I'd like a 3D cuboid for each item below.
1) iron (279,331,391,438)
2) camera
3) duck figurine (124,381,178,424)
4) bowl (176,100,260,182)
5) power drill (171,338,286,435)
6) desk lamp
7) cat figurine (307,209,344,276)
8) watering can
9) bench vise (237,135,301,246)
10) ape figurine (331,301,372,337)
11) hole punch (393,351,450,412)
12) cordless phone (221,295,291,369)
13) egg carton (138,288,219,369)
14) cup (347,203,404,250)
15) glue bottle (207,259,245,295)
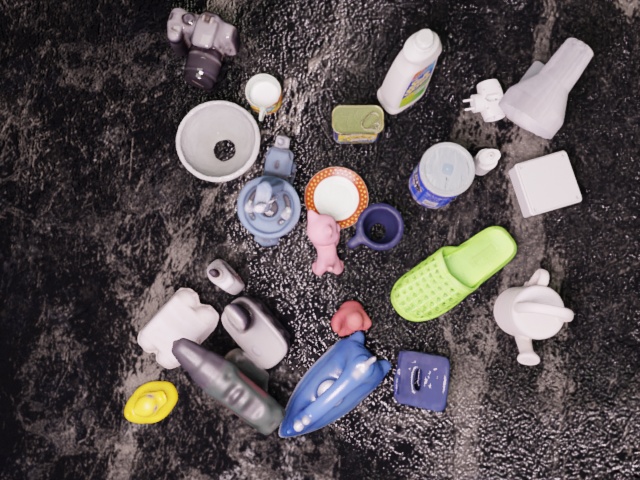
[{"bbox_3d":[0.015,0.293,1.075,0.258,0.141,0.118,-43,85,-4],"label":"iron"},{"bbox_3d":[-0.248,-0.390,1.169,0.143,0.101,0.137,14,84,2],"label":"camera"},{"bbox_3d":[-0.332,0.317,1.100,0.104,0.086,0.077,-27,84,-3],"label":"duck figurine"},{"bbox_3d":[-0.201,-0.192,1.161,0.167,0.075,0.167,0,84,0],"label":"bowl"},{"bbox_3d":[-0.159,0.255,1.045,0.229,0.208,0.076,39,85,4],"label":"power drill"},{"bbox_3d":[0.427,-0.284,1.101,0.118,0.213,0.203,36,85,4],"label":"desk lamp"},{"bbox_3d":[0.010,0.004,1.118,0.067,0.118,0.128,-9,84,-1],"label":"cat figurine"},{"bbox_3d":[0.401,0.142,1.065,0.101,0.194,0.173,-8,84,0],"label":"watering can"},{"bbox_3d":[-0.102,-0.100,1.078,0.121,0.220,0.207,-7,84,0],"label":"bench vise"},{"bbox_3d":[0.063,0.156,1.115,0.078,0.092,0.076,15,84,2],"label":"ape figurine"},{"bbox_3d":[0.194,0.271,1.103,0.101,0.091,0.109,7,84,1],"label":"hole punch"},{"bbox_3d":[-0.125,0.173,1.066,0.147,0.185,0.094,44,86,5],"label":"cordless phone"},{"bbox_3d":[-0.276,0.174,1.124,0.107,0.069,0.150,41,85,4],"label":"egg carton"},{"bbox_3d":[0.104,-0.014,1.131,0.118,0.095,0.091,-32,85,-3],"label":"cup"},{"bbox_3d":[-0.186,0.067,1.083,0.037,0.173,0.078,-45,85,-4],"label":"glue bottle"}]
